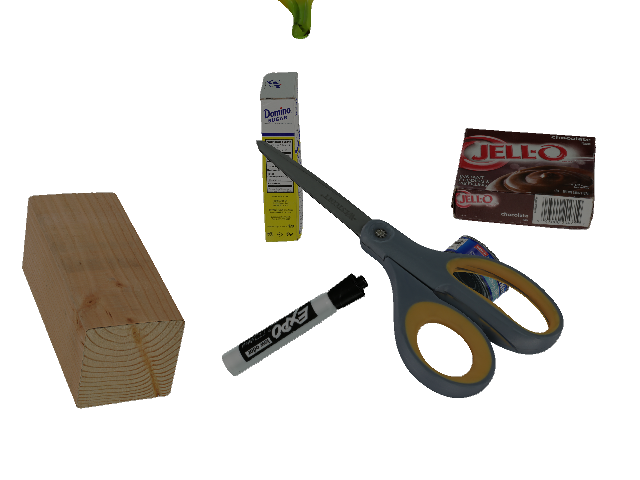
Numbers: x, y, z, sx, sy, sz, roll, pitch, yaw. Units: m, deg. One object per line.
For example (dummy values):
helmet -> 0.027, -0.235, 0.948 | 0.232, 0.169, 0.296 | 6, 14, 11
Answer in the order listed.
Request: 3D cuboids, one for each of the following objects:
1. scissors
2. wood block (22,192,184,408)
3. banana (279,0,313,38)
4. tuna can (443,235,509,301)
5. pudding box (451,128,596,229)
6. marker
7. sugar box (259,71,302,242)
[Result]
scissors -> 0.029, 0.015, 0.565 | 0.202, 0.016, 0.096 | 26, 52, 15
wood block -> -0.208, 0.048, 0.995 | 0.090, 0.091, 0.206 | -4, 36, -29
banana -> -0.073, -0.178, 0.669 | 0.198, 0.069, 0.037 | 20, -34, 31
tuna can -> 0.185, 0.038, 1.288 | 0.033, 0.086, 0.086 | -38, 13, -17
pudding box -> 0.171, -0.053, 0.890 | 0.113, 0.039, 0.090 | 7, 41, 10
marker -> -0.018, 0.061, 0.781 | 0.121, 0.020, 0.020 | -32, -6, 9
sugar box -> -0.045, -0.096, 1.225 | 0.048, 0.176, 0.093 | -3, 26, 2
